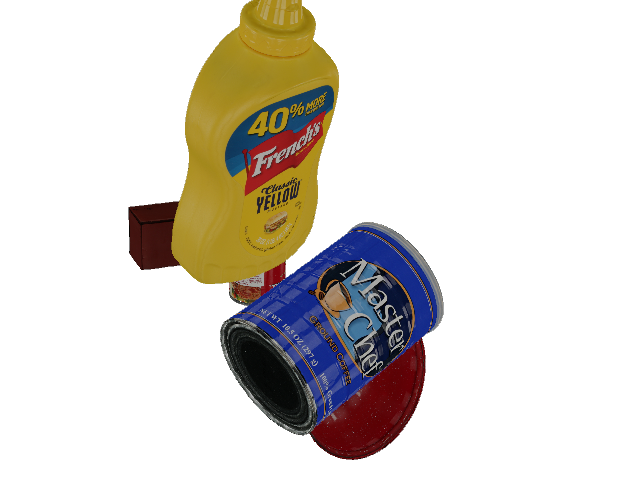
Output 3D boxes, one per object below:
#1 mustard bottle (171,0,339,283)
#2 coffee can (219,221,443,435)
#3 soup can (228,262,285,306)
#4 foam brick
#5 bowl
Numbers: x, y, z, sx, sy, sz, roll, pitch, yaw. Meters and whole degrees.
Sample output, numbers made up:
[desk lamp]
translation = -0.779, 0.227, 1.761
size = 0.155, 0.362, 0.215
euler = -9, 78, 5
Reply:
[mustard bottle]
translation = -0.035, -0.065, 0.619
size = 0.096, 0.192, 0.058
euler = -24, 53, -33
[coffee can]
translation = 0.009, 0.064, 0.809
size = 0.140, 0.103, 0.103
euler = -36, 19, -29
[soup can]
translation = -0.074, 0.018, 1.259
size = 0.068, 0.102, 0.068
euler = 1, 23, -1
[foam brick]
translation = -0.151, -0.007, 1.082
size = 0.078, 0.051, 0.053
euler = -7, 22, -22
[bowl]
translation = 0.022, 0.127, 1.033
size = 0.162, 0.162, 0.055
euler = 0, -19, 46
